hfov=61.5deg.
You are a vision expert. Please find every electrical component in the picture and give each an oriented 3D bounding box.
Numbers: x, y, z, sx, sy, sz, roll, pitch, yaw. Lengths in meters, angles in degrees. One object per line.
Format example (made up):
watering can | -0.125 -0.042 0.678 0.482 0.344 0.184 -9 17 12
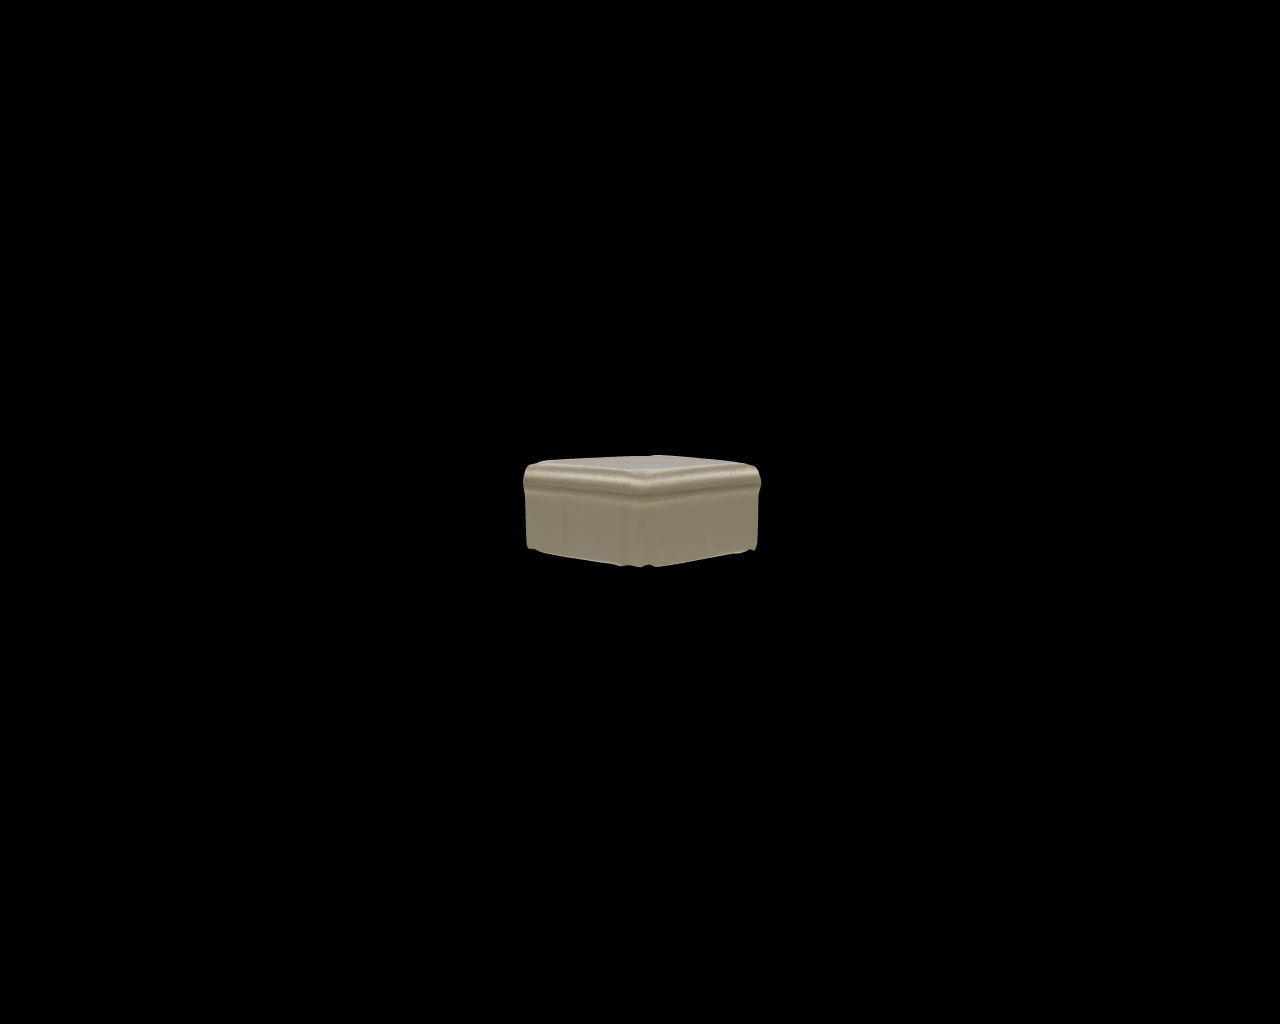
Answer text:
electrical component | 0.001 -0.003 0.650 0.109 0.056 0.109 -6 9 -43
